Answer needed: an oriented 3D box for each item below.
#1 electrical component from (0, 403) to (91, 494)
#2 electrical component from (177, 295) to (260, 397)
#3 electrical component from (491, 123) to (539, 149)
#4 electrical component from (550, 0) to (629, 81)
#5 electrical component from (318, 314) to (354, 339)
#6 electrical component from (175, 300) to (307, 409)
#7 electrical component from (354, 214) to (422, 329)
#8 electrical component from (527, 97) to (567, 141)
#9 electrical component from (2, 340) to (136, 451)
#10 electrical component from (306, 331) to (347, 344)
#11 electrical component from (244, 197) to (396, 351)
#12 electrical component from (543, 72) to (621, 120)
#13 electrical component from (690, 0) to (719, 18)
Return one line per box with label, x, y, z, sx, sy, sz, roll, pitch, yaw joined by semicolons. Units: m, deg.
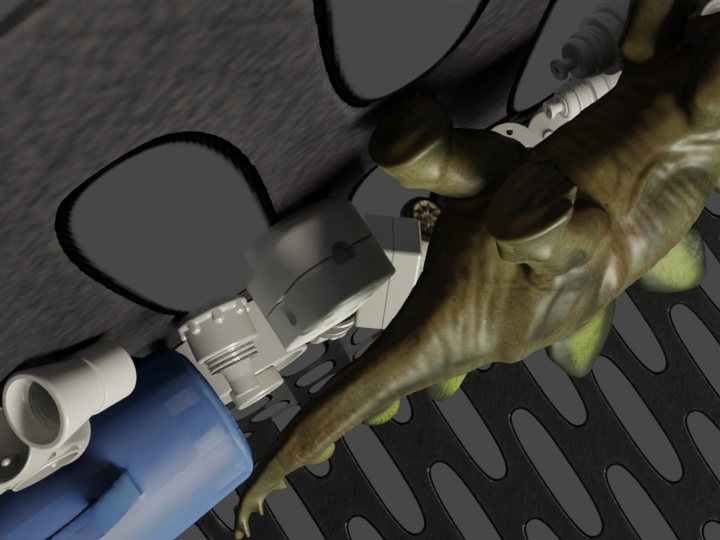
electrical component;-0.203;0.105;0.610;0.079;0.044;0.077;-34;173;7
electrical component;-0.084;0.050;0.684;0.048;0.062;0.048;-26;176;-2
electrical component;0.098;-0.073;0.744;0.045;0.045;0.055;-32;173;-13
electrical component;0.136;-0.124;0.575;0.078;0.040;0.040;-31;173;-14
electrical component;-0.022;0.027;0.817;0.045;0.045;0.055;-31;174;-15
electrical component;-0.091;0.071;0.821;0.108;0.060;0.108;-33;173;-4
electrical component;0.000;0.000;0.743;0.047;0.077;0.065;-89;-174;-56
electrical component;0.148;-0.106;0.758;0.040;0.040;0.078;-40;-177;44
electrical component;-0.151;0.063;0.574;0.044;0.044;0.065;-37;177;32
electrical component;-0.044;0.044;0.926;0.062;0.048;0.048;-21;168;-30
electrical component;-0.027;0.000;0.618;0.054;0.059;0.095;-30;173;-26
electrical component;0.158;-0.119;0.713;0.078;0.040;0.040;-23;171;-12
electrical component;0.211;-0.131;0.639;0.099;0.099;0.064;-33;167;-5
